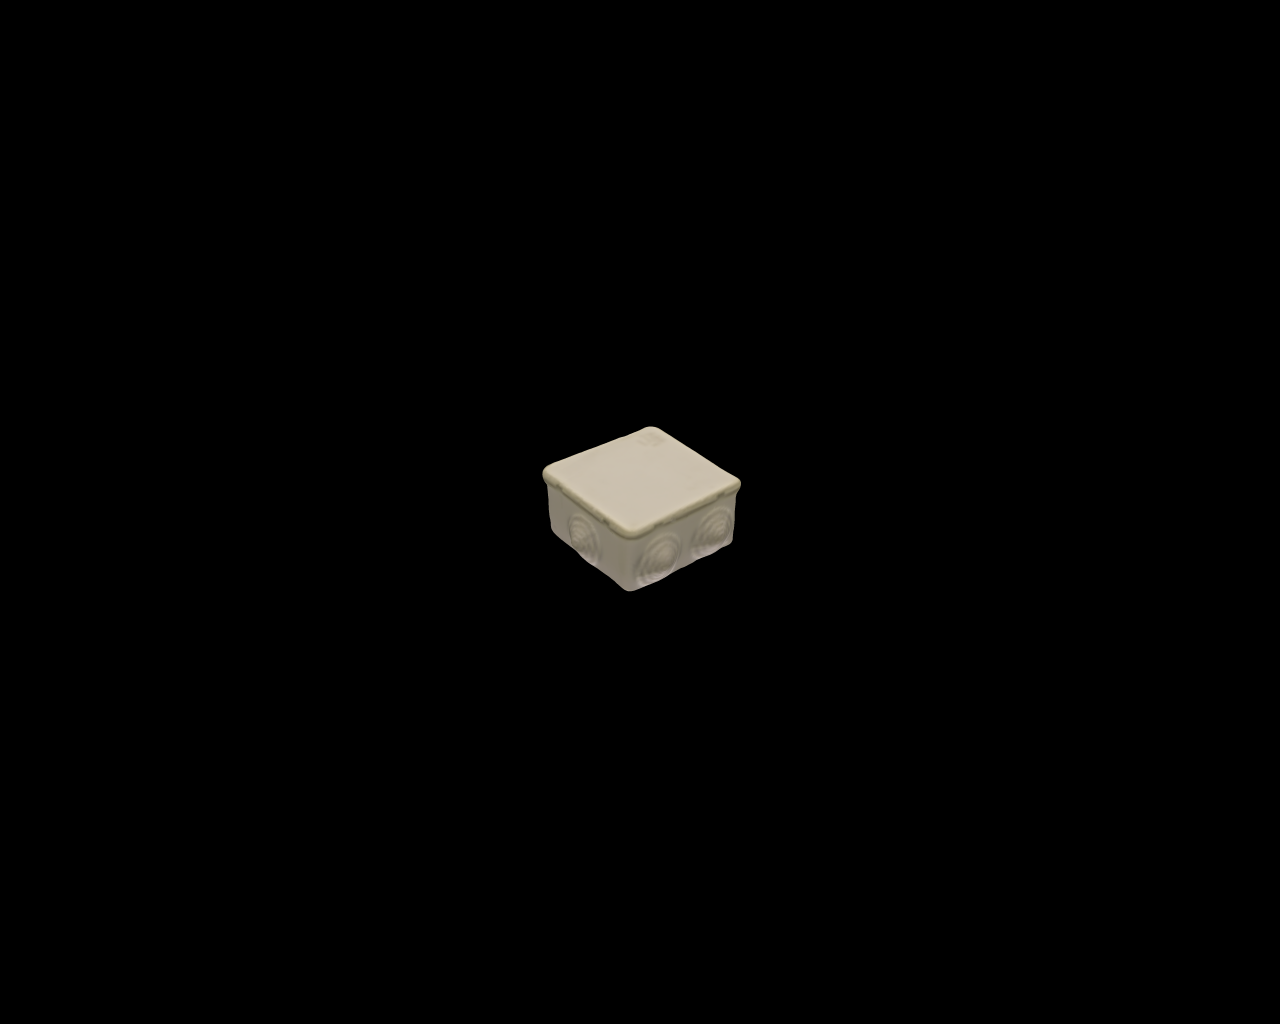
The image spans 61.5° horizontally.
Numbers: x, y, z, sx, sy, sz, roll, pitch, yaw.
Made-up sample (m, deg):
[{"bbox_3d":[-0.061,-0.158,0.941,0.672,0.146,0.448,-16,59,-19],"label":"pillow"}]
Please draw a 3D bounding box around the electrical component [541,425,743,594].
[{"bbox_3d":[0.001,-0.003,0.650,0.100,0.048,0.100,-24,41,-31],"label":"electrical component"}]
